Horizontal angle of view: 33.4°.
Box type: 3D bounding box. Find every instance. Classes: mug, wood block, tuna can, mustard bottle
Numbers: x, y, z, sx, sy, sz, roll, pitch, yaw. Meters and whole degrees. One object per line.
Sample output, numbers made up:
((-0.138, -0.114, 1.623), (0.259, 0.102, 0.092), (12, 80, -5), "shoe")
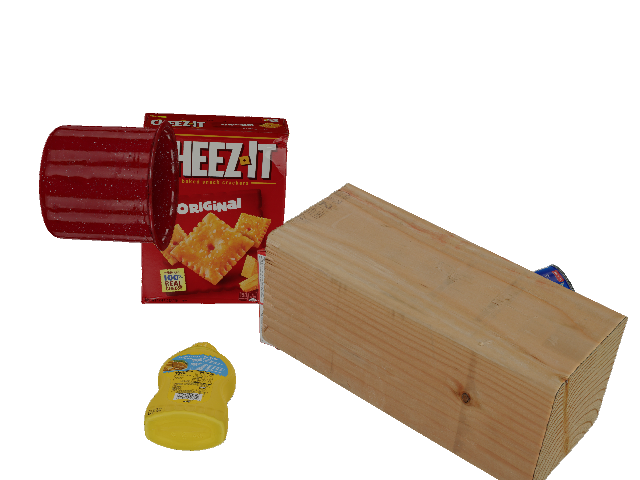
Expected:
((-0.149, -0.042, 0.774), (0.081, 0.093, 0.117), (2, 7, 4), "mug")
((0.070, 0.056, 0.670), (0.206, 0.091, 0.090), (28, 42, 29), "wood block")
((0.254, 0.072, 1.180), (0.033, 0.086, 0.086), (-18, 3, -9), "tuna can")
((-0.154, 0.180, 1.312), (0.096, 0.058, 0.191), (2, 25, 1), "mustard bottle")

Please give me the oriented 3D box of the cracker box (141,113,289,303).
((-0.124, -0.033, 1.231), (0.164, 0.214, 0.072), (1, 22, -8), "cracker box")

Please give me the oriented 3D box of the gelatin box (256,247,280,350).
((-0.018, 0.042, 0.931), (0.073, 0.089, 0.030), (-18, 25, -41), "gelatin box")
